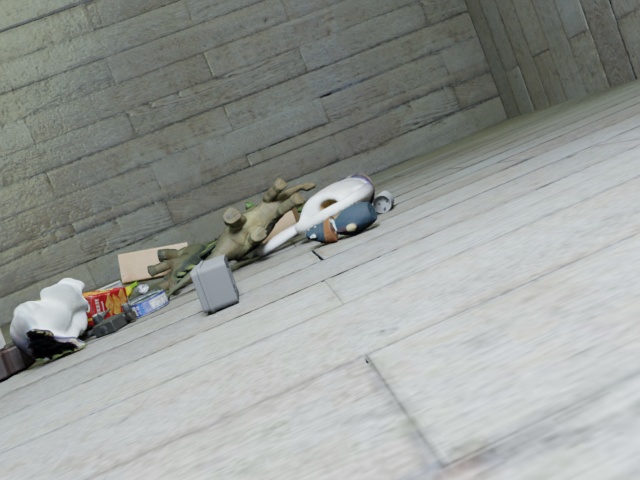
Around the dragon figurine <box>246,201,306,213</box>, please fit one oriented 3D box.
[{"bbox_3d":[-0.141,-0.078,1.831,0.243,0.123,0.407,-13,-7,-5],"label":"dragon figurine"}]

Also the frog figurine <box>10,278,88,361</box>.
[{"bbox_3d":[-0.533,0.150,1.025,0.137,0.120,0.163,16,36,-34],"label":"frog figurine"}]

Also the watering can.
[{"bbox_3d":[0.004,-0.065,1.282,0.343,0.104,0.228,-27,5,36],"label":"watering can"}]
